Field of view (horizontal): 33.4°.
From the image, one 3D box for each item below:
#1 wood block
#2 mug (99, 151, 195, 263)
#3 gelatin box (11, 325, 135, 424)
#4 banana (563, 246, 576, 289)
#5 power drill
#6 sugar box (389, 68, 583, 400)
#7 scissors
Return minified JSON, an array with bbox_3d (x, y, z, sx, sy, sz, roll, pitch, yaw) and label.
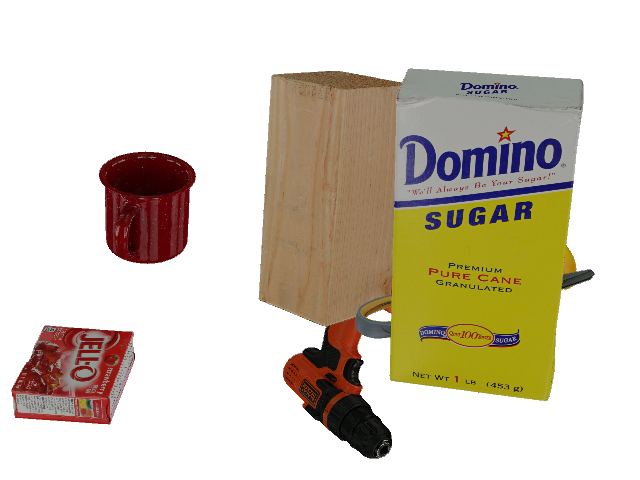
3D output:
[{"bbox_3d":[0.010,-0.041,0.951,0.090,0.206,0.090,18,22,40],"label":"wood block"},{"bbox_3d":[-0.173,-0.025,1.045,0.093,0.081,0.117,10,32,6],"label":"mug"},{"bbox_3d":[-0.188,0.101,0.821,0.073,0.030,0.089,4,30,3],"label":"gelatin box"},{"bbox_3d":[0.183,-0.001,1.037,0.069,0.037,0.198,-39,38,-23],"label":"banana"},{"bbox_3d":[0.043,0.125,1.184,0.057,0.188,0.185,13,16,-41],"label":"power drill"},{"bbox_3d":[0.086,0.000,0.574,0.093,0.176,0.048,5,32,12],"label":"sugar box"},{"bbox_3d":[0.127,0.058,0.791,0.201,0.016,0.096,-6,32,-10],"label":"scissors"}]
